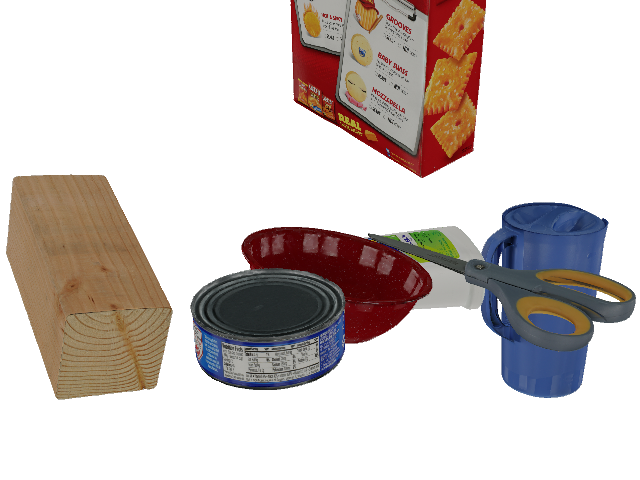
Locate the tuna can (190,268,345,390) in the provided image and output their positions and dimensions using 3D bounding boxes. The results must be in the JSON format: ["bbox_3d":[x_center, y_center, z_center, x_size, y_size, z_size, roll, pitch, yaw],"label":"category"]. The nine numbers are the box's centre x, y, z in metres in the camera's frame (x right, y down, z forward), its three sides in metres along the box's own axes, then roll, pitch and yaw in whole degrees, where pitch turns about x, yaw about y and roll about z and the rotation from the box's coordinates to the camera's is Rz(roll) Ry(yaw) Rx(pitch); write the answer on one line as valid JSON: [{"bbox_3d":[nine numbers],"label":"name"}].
[{"bbox_3d":[-0.028,0.048,0.595,0.086,0.034,0.086,-2,23,0],"label":"tuna can"}]

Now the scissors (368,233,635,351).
[{"bbox_3d":[0.112,0.033,0.737,0.202,0.016,0.096,10,31,21],"label":"scissors"}]

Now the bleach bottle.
[{"bbox_3d":[0.039,0.038,1.119,0.250,0.068,0.103,-6,30,-14],"label":"bleach bottle"}]

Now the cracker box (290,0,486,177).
[{"bbox_3d":[0.051,-0.181,0.849,0.072,0.214,0.164,-28,45,-30],"label":"cracker box"}]

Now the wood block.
[{"bbox_3d":[-0.210,0.033,0.943,0.090,0.091,0.206,-3,36,-28],"label":"wood block"}]

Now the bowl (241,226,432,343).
[{"bbox_3d":[0.010,0.042,0.889,0.162,0.055,0.162,10,18,-4],"label":"bowl"}]

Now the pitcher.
[{"bbox_3d":[0.289,0.080,1.398,0.149,0.243,0.144,6,20,16],"label":"pitcher"}]
